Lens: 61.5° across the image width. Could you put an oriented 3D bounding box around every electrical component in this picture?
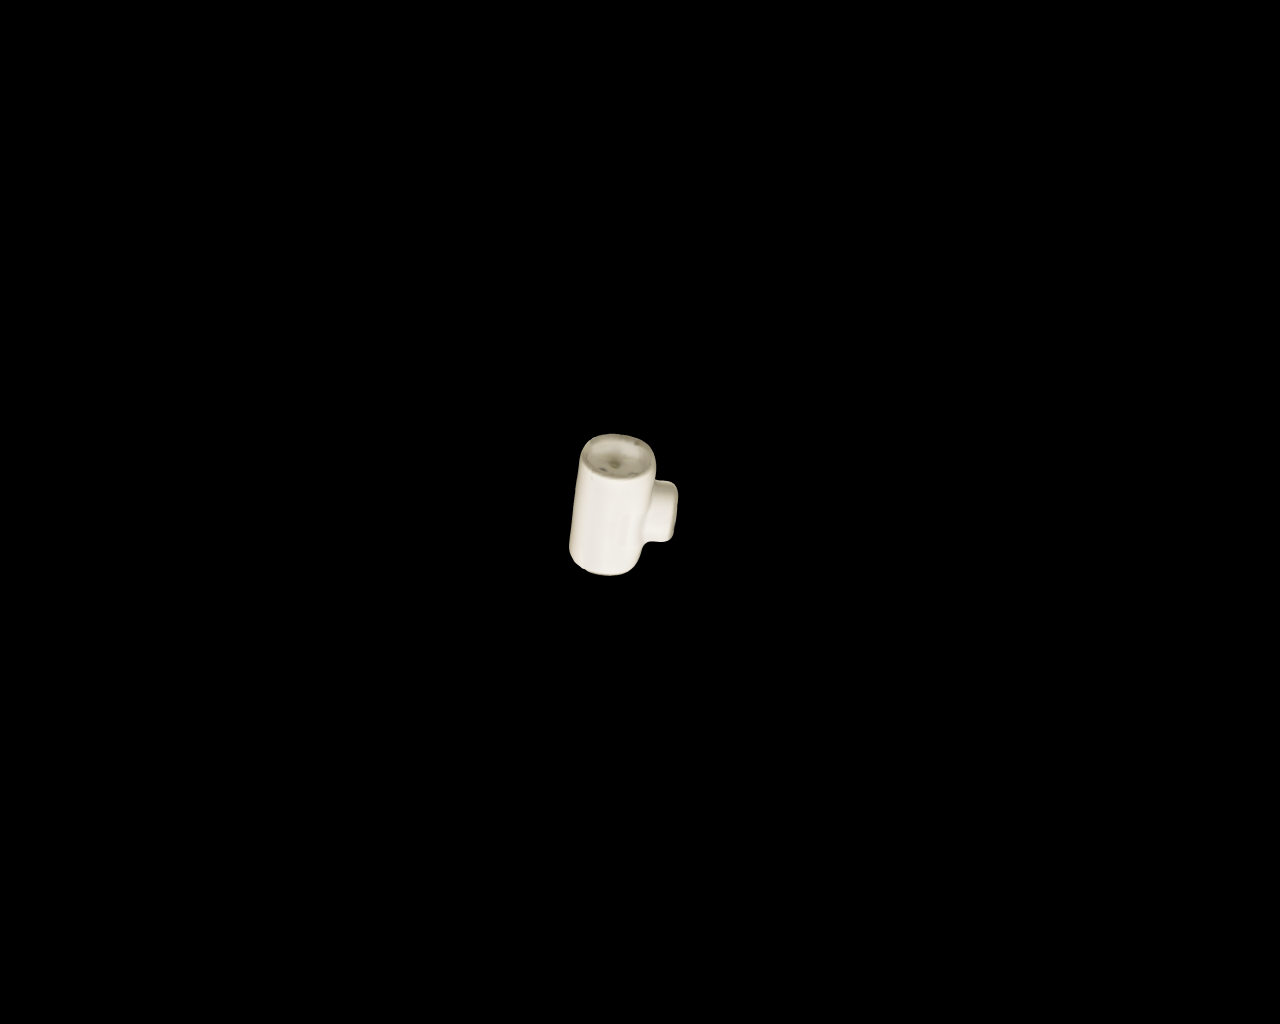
[{"bbox_3d":[0.001,-0.003,0.650,0.079,0.077,0.043,5,40,-4],"label":"electrical component"}]
